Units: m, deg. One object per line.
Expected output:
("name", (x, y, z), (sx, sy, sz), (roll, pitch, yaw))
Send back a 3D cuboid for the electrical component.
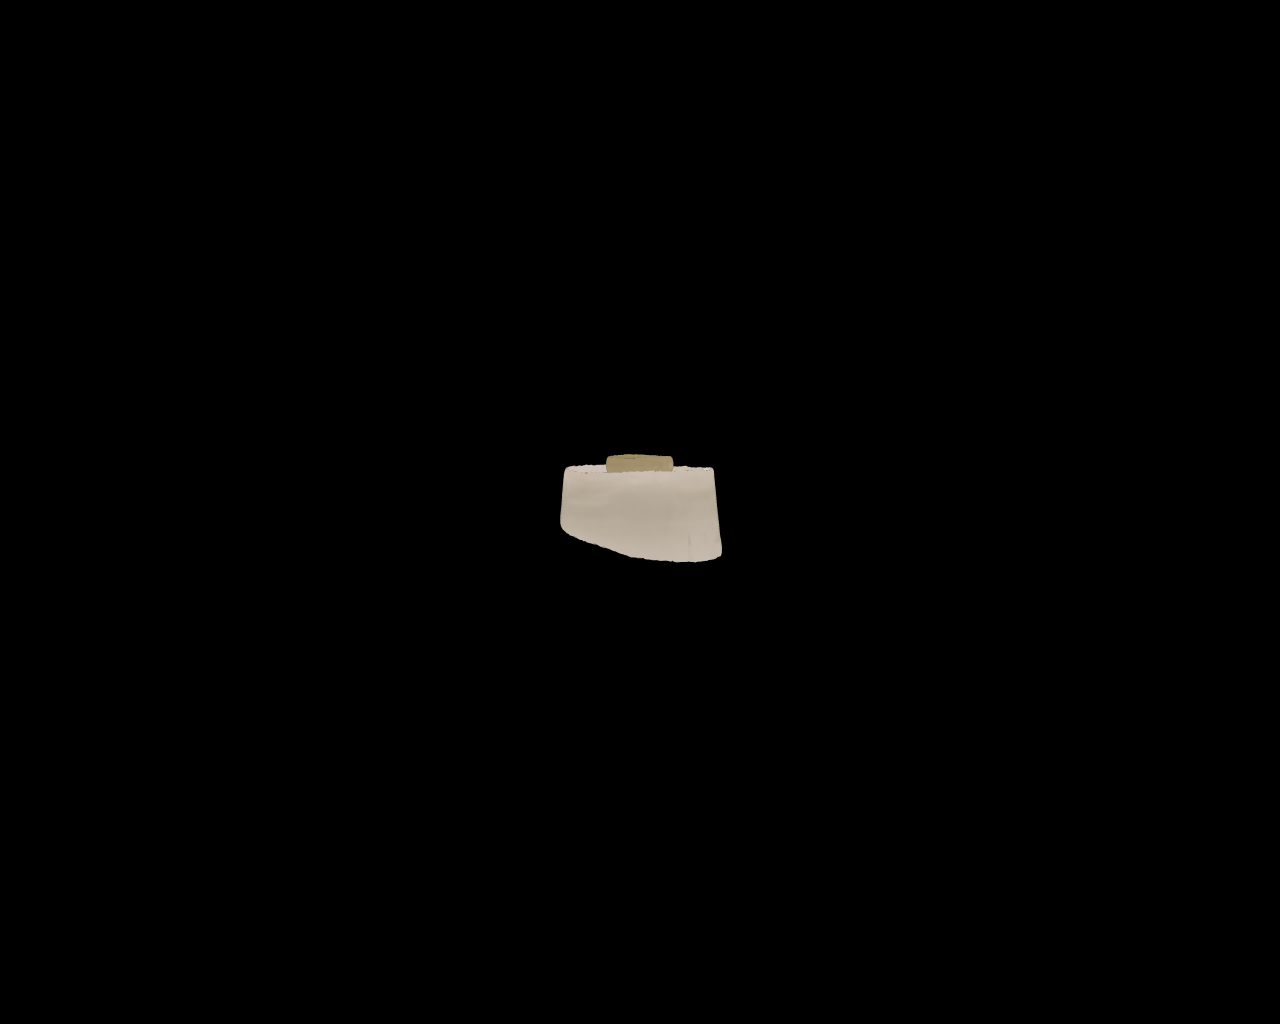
("electrical component", (0.001, -0.003, 0.650), (0.099, 0.064, 0.099), (0, 5, 0))
